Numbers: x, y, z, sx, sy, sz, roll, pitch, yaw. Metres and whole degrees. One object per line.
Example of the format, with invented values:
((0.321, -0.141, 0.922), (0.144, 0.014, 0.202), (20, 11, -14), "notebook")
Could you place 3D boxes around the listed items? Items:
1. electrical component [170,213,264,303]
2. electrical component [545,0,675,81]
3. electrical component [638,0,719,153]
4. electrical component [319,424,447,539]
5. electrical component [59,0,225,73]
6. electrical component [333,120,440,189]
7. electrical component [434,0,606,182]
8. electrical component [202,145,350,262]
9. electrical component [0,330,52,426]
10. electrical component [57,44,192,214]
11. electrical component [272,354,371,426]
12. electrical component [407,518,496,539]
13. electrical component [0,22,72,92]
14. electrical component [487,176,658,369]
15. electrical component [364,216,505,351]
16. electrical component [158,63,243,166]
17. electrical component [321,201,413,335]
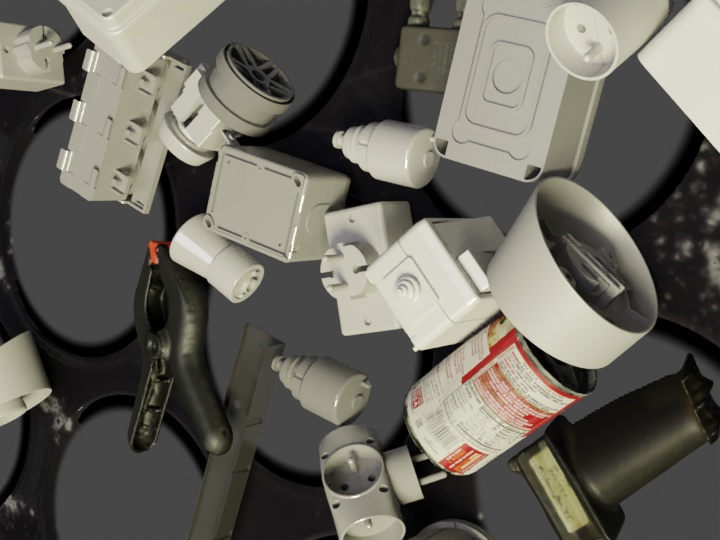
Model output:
((-0.104, -0.006, 0.798), (0.065, 0.044, 0.044), (38, 114, 21), "electrical component")
((0.138, -0.138, 0.567), (0.043, 0.081, 0.043), (32, 144, 26), "electrical component")
((0.208, -0.091, 0.550), (0.057, 0.078, 0.113), (-47, 68, 31), "electrical component")
((0.018, 0.139, 0.714), (0.079, 0.044, 0.077), (-18, 43, 1), "electrical component")
((-0.153, -0.209, 0.772), (0.113, 0.057, 0.078), (-44, 63, -12), "electrical component")
((0.016, -0.079, 0.708), (0.078, 0.040, 0.040), (17, 103, 33), "electrical component")
((0.100, -0.112, 0.637), (0.078, 0.057, 0.113), (21, 106, 32), "electrical component")
((-0.061, -0.049, 0.751), (0.096, 0.061, 0.061), (22, 106, 32), "electrical component")
((-0.317, 0.100, 0.924), (0.099, 0.099, 0.064), (-34, 80, 32), "electrical component")
((-0.185, -0.115, 0.832), (0.079, 0.063, 0.121), (30, 110, 30), "electrical component")
((-0.029, 0.079, 0.752), (0.078, 0.040, 0.040), (22, 106, 32), "electrical component")
((0.056, 0.206, 0.696), (0.080, 0.051, 0.080), (3, 95, 35), "electrical component")
((-0.271, -0.178, 0.885), (0.077, 0.066, 0.047), (-6, 90, 35), "electrical component")
((0.122, 0.004, 0.607), (0.099, 0.099, 0.064), (50, 125, 21), "electrical component")
((0.055, 0.005, 0.653), (0.061, 0.096, 0.061), (-42, 70, 27), "electrical component")
((-0.116, -0.110, 0.796), (0.055, 0.048, 0.066), (-43, 70, 21), "electrical component")
((0.000, 0.000, 0.704), (0.047, 0.076, 0.083), (-10, 88, 35), "electrical component")
